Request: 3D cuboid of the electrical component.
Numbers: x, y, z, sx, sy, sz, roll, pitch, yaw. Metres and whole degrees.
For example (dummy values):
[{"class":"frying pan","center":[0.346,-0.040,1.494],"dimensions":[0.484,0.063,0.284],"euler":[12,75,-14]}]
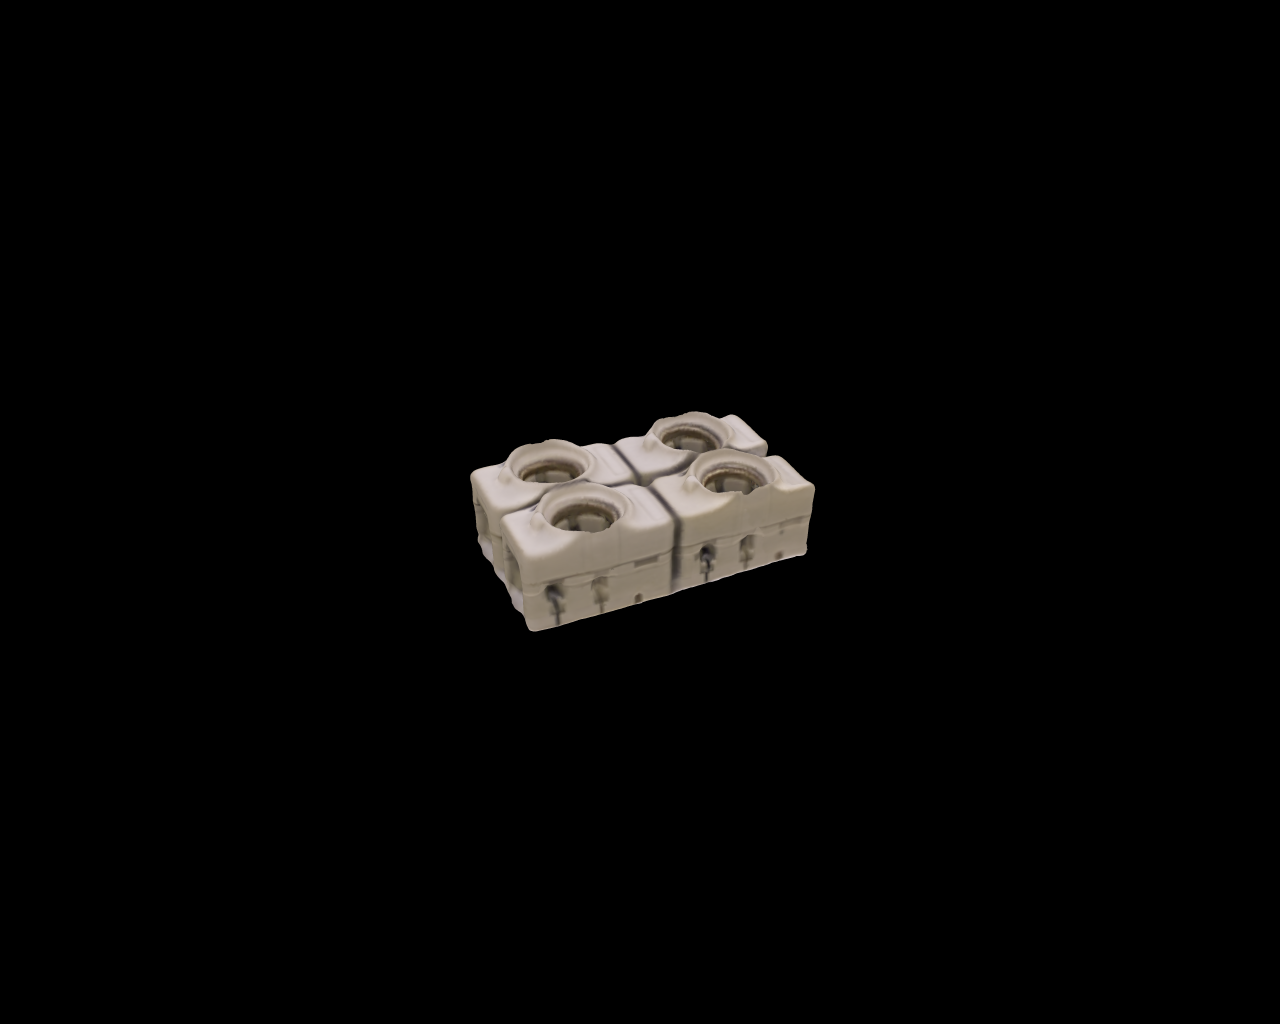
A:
[{"class":"electrical component","center":[0.001,-0.003,0.650],"dimensions":[0.186,0.060,0.105],"euler":[-14,36,-20]}]
